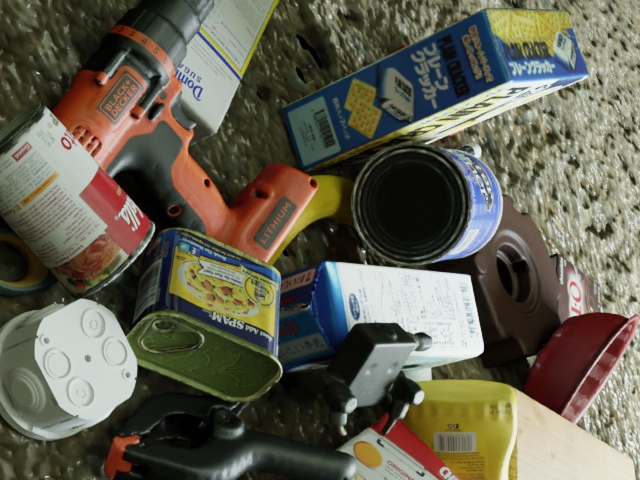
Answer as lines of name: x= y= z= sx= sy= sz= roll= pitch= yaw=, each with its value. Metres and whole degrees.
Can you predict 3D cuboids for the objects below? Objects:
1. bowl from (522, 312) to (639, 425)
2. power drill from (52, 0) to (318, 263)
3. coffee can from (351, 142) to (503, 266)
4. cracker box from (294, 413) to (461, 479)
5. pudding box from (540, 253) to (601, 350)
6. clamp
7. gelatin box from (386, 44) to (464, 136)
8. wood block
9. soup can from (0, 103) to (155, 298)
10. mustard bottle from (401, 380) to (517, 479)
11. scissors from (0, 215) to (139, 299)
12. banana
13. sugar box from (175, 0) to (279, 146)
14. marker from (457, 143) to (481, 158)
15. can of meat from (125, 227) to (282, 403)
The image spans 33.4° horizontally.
bowl: x=0.249 y=0.128 z=1.059 sx=0.055 sy=0.162 sz=0.161 roll=34 pitch=31 yaw=22
power drill: x=-0.088 y=-0.073 z=0.755 sx=0.187 sy=0.057 sz=0.184 roll=44 pitch=70 yaw=-27
coffee can: x=0.096 y=-0.031 z=0.931 sx=0.140 sy=0.103 sz=0.103 roll=-5 pitch=76 yaw=-70
cracker box: x=0.038 y=0.232 z=0.739 sx=0.164 sy=0.072 sz=0.213 roll=44 pitch=33 yaw=17
pudding box: x=0.271 y=0.084 z=1.169 sx=0.090 sy=0.039 sz=0.113 roll=33 pitch=50 yaw=-37
clamp: x=-0.069 y=0.124 z=0.718 sx=0.171 sy=0.039 sz=0.120 roll=5 pitch=27 yaw=-35
gelatin box: x=0.110 y=-0.153 z=1.100 sx=0.073 sy=0.030 sz=0.089 roll=-3 pitch=74 yaw=-51
wood block: x=0.199 y=0.219 z=0.972 sx=0.205 sy=0.091 sz=0.090 roll=32 pitch=50 yaw=-38
soup can: x=-0.159 y=-0.024 z=0.648 sx=0.102 sy=0.069 sz=0.068 roll=50 pitch=41 yaw=-22
mustard bottle: x=0.111 y=0.210 z=0.856 sx=0.058 sy=0.096 sz=0.191 roll=-49 pitch=136 yaw=-77
scissors: x=-0.153 y=0.030 z=0.700 sx=0.201 sy=0.016 sz=0.096 roll=46 pitch=44 yaw=-25
banana: x=-0.011 y=-0.017 z=0.879 sx=0.197 sy=0.037 sz=0.069 roll=-18 pitch=84 yaw=-53
sugar box: x=-0.097 y=-0.165 z=0.843 sx=0.093 sy=0.048 sz=0.176 roll=46 pitch=46 yaw=-27
marker: x=0.132 y=-0.081 z=1.099 sx=0.120 sy=0.020 sz=0.020 roll=-24 pitch=91 yaw=-53
can of meat: x=-0.075 y=0.048 z=0.709 sx=0.102 sy=0.058 sz=0.084 roll=26 pitch=40 yaw=-23
